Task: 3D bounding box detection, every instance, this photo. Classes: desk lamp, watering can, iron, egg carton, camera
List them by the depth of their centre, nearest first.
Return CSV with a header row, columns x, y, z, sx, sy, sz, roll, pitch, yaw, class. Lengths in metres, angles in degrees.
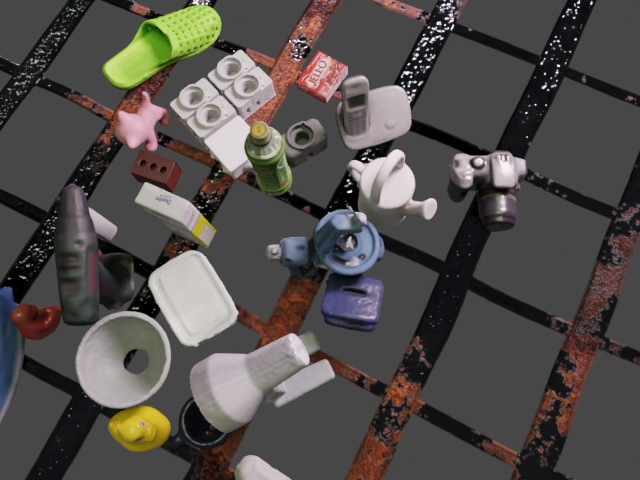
x,y,z,sx,sy,sz,roll,pitch,yaw,class
-0.089,0.218,0.935,0.203,0.213,0.118,-27,74,-5,desk lamp
-0.087,0.436,0.946,0.150,0.069,0.107,30,77,10,egg carton
-0.605,0.205,0.997,0.118,0.141,0.258,-9,73,0,iron
0.127,-0.095,1.029,0.172,0.194,0.101,12,74,6,watering can
0.315,-0.091,1.069,0.143,0.101,0.137,1,74,3,camera

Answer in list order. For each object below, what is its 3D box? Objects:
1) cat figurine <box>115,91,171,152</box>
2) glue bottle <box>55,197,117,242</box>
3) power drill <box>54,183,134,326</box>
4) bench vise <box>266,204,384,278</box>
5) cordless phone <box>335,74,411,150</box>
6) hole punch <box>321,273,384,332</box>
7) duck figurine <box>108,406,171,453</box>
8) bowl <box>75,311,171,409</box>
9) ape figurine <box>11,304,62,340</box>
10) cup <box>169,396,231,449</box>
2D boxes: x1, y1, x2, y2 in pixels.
x,y,z,sx,sy,sz,roll,pitch,yaw,class
-0.358,-0.230,1.128,0.067,0.118,0.128,16,75,7,cat figurine
-0.438,-0.046,1.048,0.078,0.173,0.037,23,76,9,glue bottle
-0.398,0.042,1.002,0.075,0.208,0.229,-7,73,1,power drill
0.014,0.014,0.988,0.207,0.220,0.121,-25,74,-5,bench vise
0.102,-0.257,1.083,0.147,0.185,0.094,-20,74,-3,cordless phone
0.057,0.106,1.027,0.108,0.091,0.101,9,74,5,hole punch
-0.317,0.324,0.979,0.104,0.086,0.077,9,74,5,duck figurine
-0.338,0.214,1.018,0.167,0.075,0.167,-1,74,2,bowl
-0.522,0.141,1.038,0.077,0.092,0.076,27,76,10,ape figurine
-0.194,0.314,0.973,0.118,0.095,0.091,-35,75,-8,cup
